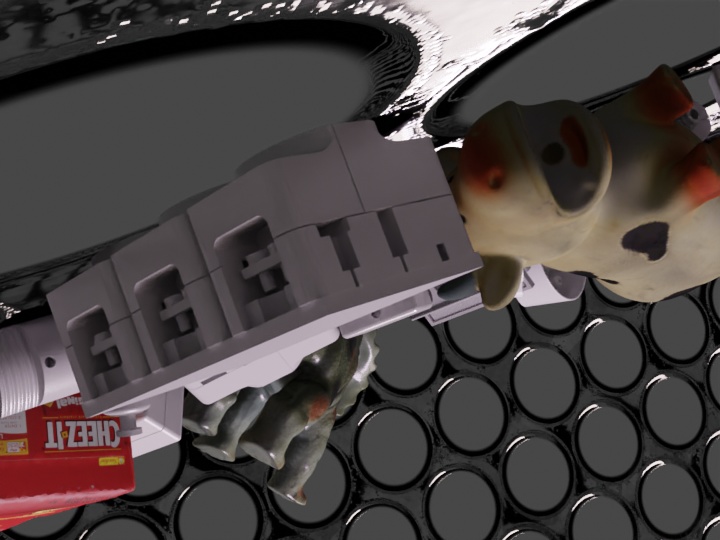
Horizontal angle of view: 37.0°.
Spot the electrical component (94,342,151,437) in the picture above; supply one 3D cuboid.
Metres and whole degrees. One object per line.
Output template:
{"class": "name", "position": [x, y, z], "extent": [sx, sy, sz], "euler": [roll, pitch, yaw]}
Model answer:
{"class": "electrical component", "position": [-0.110, 0.037, 0.492], "extent": [0.040, 0.078, 0.040], "euler": [-7, 180, 0]}

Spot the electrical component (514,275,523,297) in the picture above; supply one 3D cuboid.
{"class": "electrical component", "position": [0.058, -0.022, 0.585], "extent": [0.057, 0.078, 0.058], "euler": [-3, -154, 5]}

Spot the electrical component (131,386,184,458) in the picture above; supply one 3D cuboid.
{"class": "electrical component", "position": [-0.157, 0.068, 0.710], "extent": [0.047, 0.083, 0.076], "euler": [-22, 139, 23]}

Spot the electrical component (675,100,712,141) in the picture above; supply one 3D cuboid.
{"class": "electrical component", "position": [0.155, -0.071, 0.591], "extent": [0.043, 0.043, 0.081], "euler": [-18, 175, -29]}

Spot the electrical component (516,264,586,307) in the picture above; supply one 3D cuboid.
{"class": "electrical component", "position": [0.167, -0.016, 0.995], "extent": [0.064, 0.099, 0.099], "euler": [-16, 178, 21]}

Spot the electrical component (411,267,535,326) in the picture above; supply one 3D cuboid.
{"class": "electrical component", "position": [0.087, -0.007, 0.919], "extent": [0.121, 0.078, 0.063], "euler": [-25, -164, 47]}

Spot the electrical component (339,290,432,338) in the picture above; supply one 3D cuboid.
{"class": "electrical component", "position": [0.000, 0.000, 0.591], "extent": [0.047, 0.065, 0.077], "euler": [-22, 176, 16]}

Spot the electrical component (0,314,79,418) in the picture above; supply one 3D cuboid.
{"class": "electrical component", "position": [-0.163, 0.046, 0.551], "extent": [0.081, 0.043, 0.043], "euler": [-17, 174, -40]}

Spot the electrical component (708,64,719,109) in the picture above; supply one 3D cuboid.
{"class": "electrical component", "position": [0.226, -0.085, 0.592], "extent": [0.047, 0.065, 0.077], "euler": [-22, 176, 14]}

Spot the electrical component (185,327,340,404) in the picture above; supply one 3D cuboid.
{"class": "electrical component", "position": [-0.064, 0.031, 0.608], "extent": [0.089, 0.050, 0.055], "euler": [-27, 149, 1]}

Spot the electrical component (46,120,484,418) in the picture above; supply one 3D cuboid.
{"class": "electrical component", "position": [-0.043, 0.001, 0.420], "extent": [0.150, 0.061, 0.089], "euler": [-25, 174, 42]}
